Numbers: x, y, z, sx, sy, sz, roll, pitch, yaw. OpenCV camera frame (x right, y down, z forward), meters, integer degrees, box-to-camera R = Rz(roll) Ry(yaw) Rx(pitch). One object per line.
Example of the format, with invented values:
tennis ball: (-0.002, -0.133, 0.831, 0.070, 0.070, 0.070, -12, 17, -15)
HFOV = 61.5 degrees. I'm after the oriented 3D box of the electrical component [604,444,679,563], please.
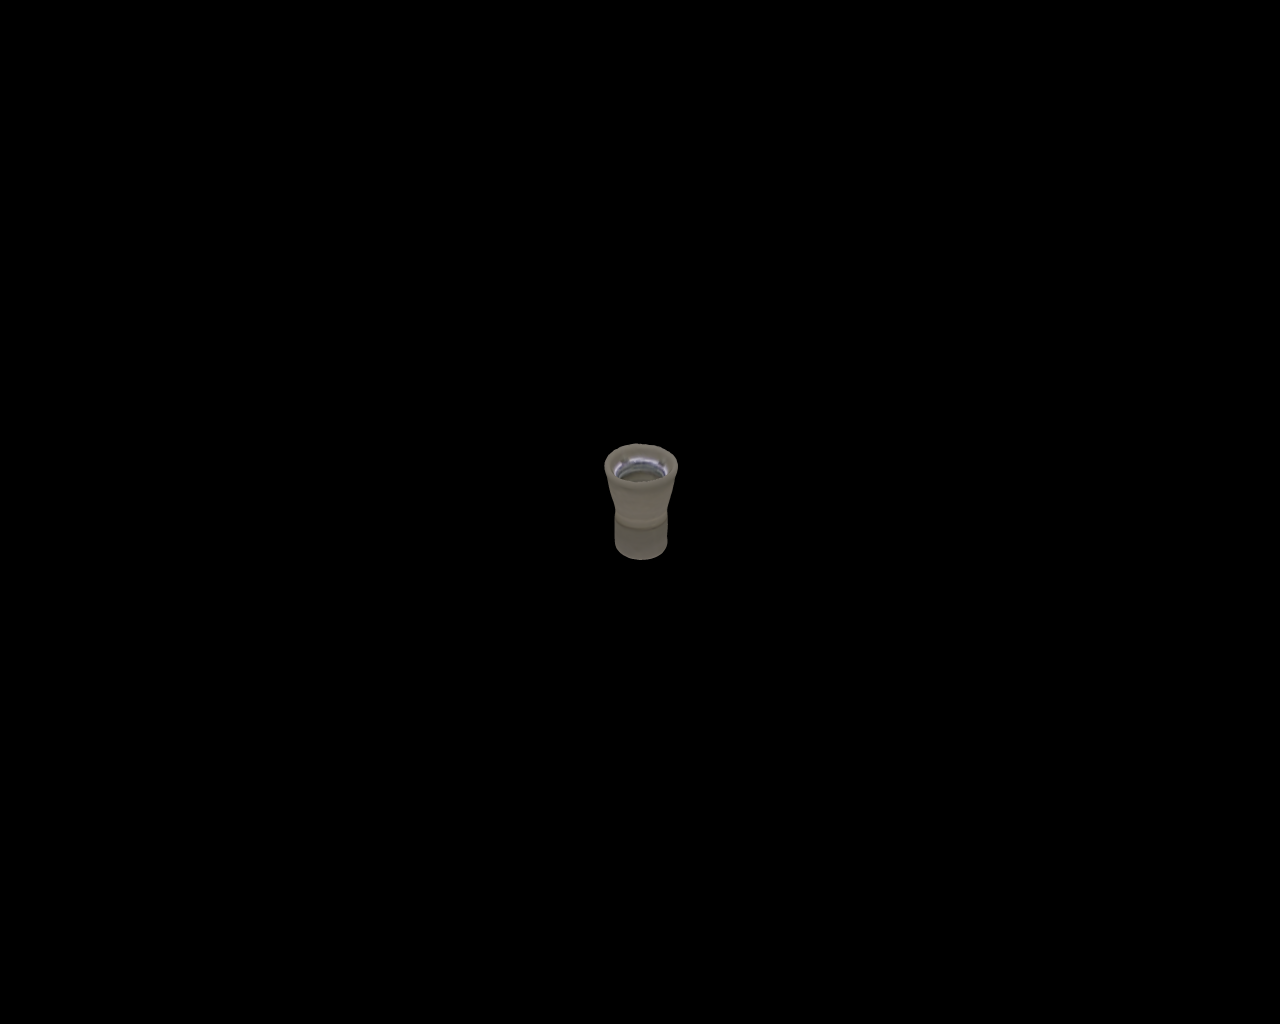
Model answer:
electrical component: (0.001, -0.003, 0.650, 0.044, 0.065, 0.044, 0, 34, 0)
